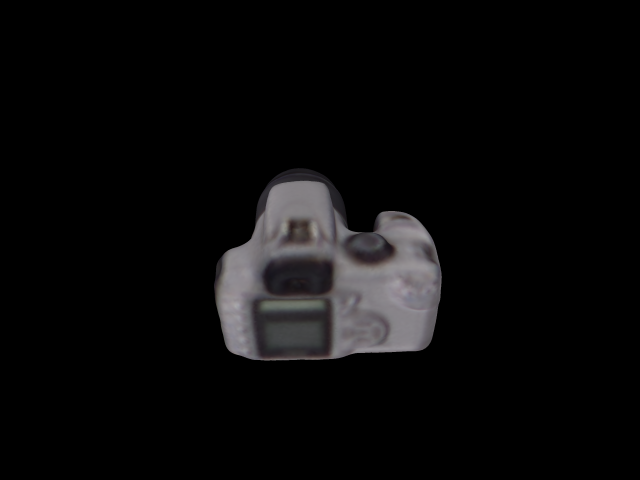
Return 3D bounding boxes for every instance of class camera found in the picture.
[{"bbox_3d":[0.004,0.001,0.400,0.143,0.101,0.136,-2,40,-2],"label":"camera"}]
